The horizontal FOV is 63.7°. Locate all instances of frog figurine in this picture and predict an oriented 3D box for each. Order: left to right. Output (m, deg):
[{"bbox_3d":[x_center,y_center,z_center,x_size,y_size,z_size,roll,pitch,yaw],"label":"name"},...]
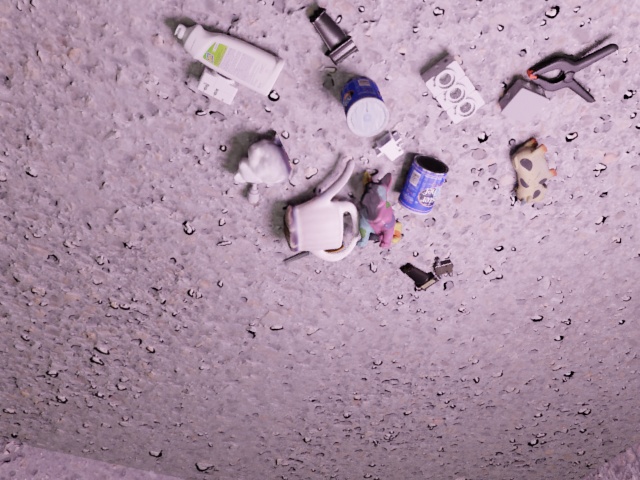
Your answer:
[{"bbox_3d":[-0.159,-0.196,1.376,0.159,0.125,0.134,-26,145,0],"label":"frog figurine"}]

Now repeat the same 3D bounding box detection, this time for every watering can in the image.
[{"bbox_3d":[0.005,-0.075,1.488,0.224,0.106,0.340,-5,125,-5],"label":"watering can"}]
